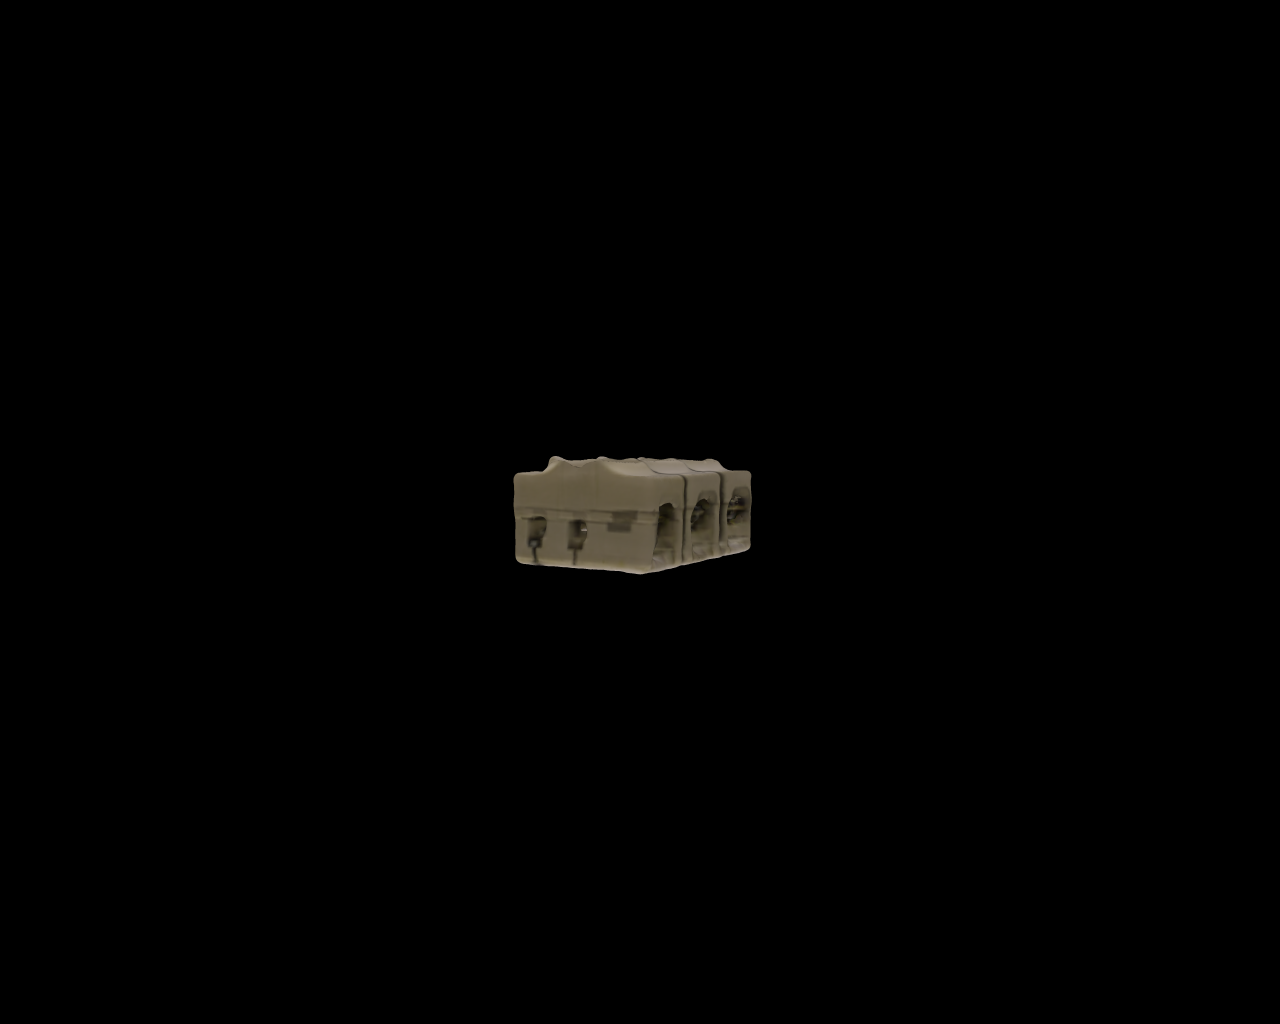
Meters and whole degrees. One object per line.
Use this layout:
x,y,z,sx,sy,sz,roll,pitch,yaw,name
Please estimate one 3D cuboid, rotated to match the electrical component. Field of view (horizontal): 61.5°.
0.001,-0.003,0.650,0.089,0.061,0.150,1,3,28,electrical component
